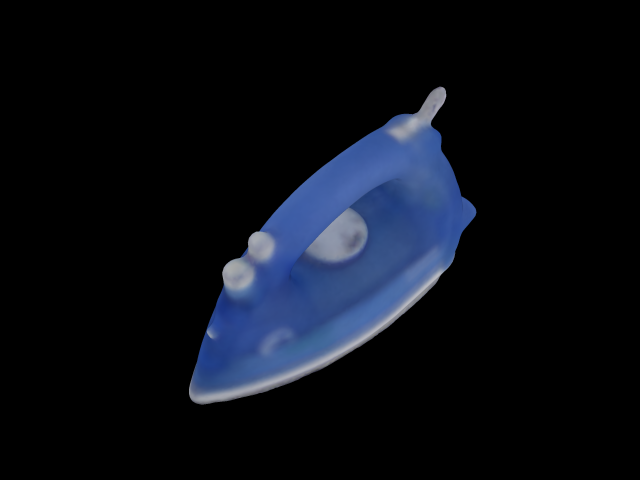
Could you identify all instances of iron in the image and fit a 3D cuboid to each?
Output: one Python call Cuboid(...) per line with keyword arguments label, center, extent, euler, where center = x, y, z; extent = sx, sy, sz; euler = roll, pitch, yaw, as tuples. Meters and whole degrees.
Cuboid(label="iron", center=(0.004, 0.001, 0.400), extent=(0.118, 0.141, 0.259), euler=(39, 63, 25))
